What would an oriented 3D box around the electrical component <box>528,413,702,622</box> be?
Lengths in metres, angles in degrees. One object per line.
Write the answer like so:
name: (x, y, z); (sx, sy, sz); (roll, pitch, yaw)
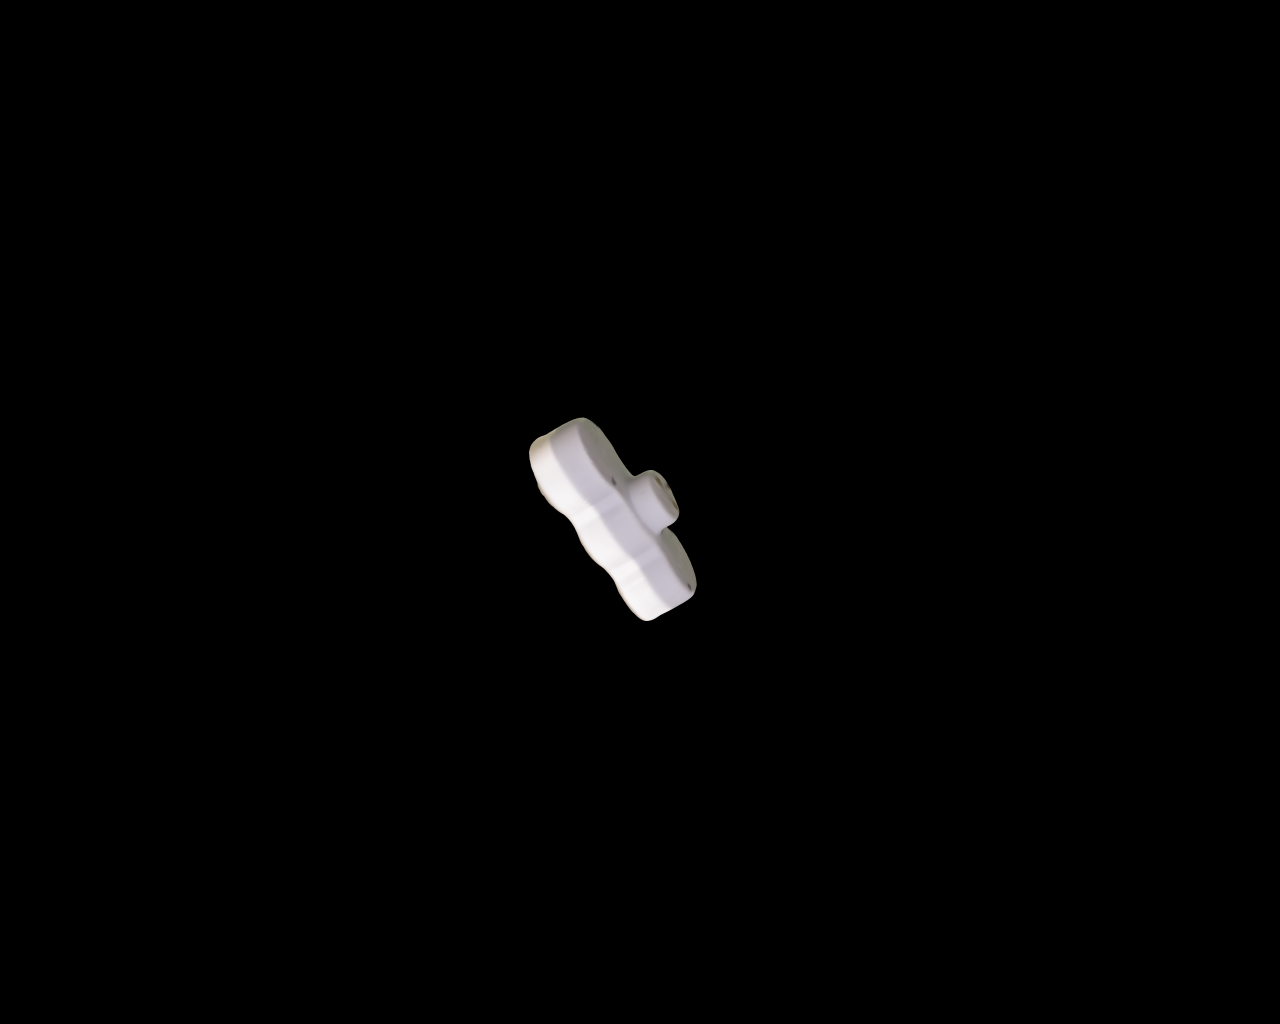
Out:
electrical component: (0.001, -0.003, 0.650); (0.073, 0.138, 0.052); (-29, 24, 14)
